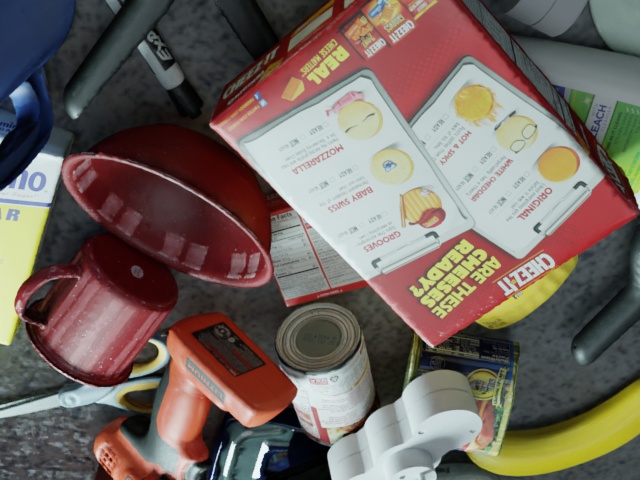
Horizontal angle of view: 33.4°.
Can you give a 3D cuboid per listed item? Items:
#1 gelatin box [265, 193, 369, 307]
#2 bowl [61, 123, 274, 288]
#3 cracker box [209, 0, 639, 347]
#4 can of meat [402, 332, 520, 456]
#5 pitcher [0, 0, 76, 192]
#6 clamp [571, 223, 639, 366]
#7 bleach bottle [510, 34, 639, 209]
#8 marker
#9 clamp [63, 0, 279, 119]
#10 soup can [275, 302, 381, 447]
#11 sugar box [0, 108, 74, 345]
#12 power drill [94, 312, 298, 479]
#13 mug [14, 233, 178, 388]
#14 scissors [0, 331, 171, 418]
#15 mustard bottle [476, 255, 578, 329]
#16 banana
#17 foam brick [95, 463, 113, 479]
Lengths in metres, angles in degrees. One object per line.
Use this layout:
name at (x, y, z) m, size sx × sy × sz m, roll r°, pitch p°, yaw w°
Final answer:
gelatin box at (-0.005, 0.001, 0.796) m, size 0.073 × 0.030 × 0.089 m, roll -15°, pitch 122°, yaw 12°
bowl at (-0.094, -0.031, 0.735) m, size 0.162 × 0.055 × 0.162 m, roll 23°, pitch 157°, yaw 10°
cracker box at (0.065, -0.058, 0.664) m, size 0.164 × 0.072 × 0.213 m, roll -36°, pitch 112°, yaw 24°
can of meat at (0.109, 0.120, 0.850) m, size 0.084 × 0.057 × 0.102 m, roll 9°, pitch 123°, yaw 4°
pitcher at (-0.233, -0.099, 0.606) m, size 0.149 × 0.242 × 0.145 m, roll 24°, pitch 123°, yaw -8°
clamp at (0.273, 0.031, 0.808) m, size 0.120 × 0.039 × 0.172 m, roll 6°, pitch 123°, yaw -24°
bleach bottle at (0.120, -0.088, 0.718) m, size 0.251 × 0.068 × 0.103 m, roll 10°, pitch 126°, yaw -2°
marker at (-0.114, -0.131, 0.717) m, size 0.020 × 0.020 × 0.121 m, roll -23°, pitch 120°, yaw 15°
clamp at (-0.089, -0.165, 0.674) m, size 0.164 × 0.036 × 0.210 m, roll -7°, pitch 120°, yaw -10°
soup can at (0.007, 0.105, 0.827) m, size 0.068 × 0.068 × 0.102 m, roll -9°, pitch 137°, yaw 6°
sugar box at (-0.248, -0.011, 0.782) m, size 0.093 × 0.048 × 0.176 m, roll 17°, pitch 123°, yaw -10°
power drill at (-0.087, 0.164, 0.817) m, size 0.184 × 0.057 × 0.188 m, roll 41°, pitch 122°, yaw 22°
mug at (-0.168, 0.046, 0.788) m, size 0.117 × 0.093 × 0.082 m, roll 19°, pitch 119°, yaw -41°
scissors at (-0.200, 0.113, 0.879) m, size 0.201 × 0.016 × 0.096 m, roll 0°, pitch 124°, yaw 0°
mustard bottle at (0.086, -0.015, 0.767) m, size 0.191 × 0.058 × 0.096 m, roll 33°, pitch 125°, yaw -19°
banana at (0.206, 0.159, 0.892) m, size 0.198 × 0.037 × 0.069 m, roll -16°, pitch 122°, yaw 11°
foam brick at (-0.166, 0.224, 0.916) m, size 0.053 × 0.078 × 0.051 m, roll 2°, pitch 124°, yaw 1°
